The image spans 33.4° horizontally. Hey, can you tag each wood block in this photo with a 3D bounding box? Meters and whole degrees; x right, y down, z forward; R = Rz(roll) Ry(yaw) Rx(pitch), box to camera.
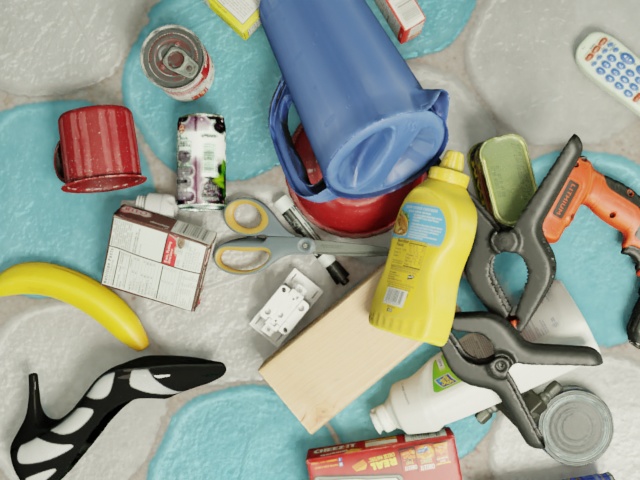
[{"bbox_3d":[0.043,0.105,1.157,0.206,0.090,0.091,-40,89,1],"label":"wood block"}]

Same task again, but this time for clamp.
[{"bbox_3d":[0.195,0.119,1.082,0.171,0.039,0.120,39,99,1],"label":"clamp"},{"bbox_3d":[0.183,-0.006,1.099,0.165,0.036,0.210,4,101,22],"label":"clamp"}]

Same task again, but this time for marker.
[{"bbox_3d":[-0.008,0.002,1.193,0.020,0.020,0.121,-39,89,1],"label":"marker"}]

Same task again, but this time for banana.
[{"bbox_3d":[-0.280,0.066,1.194,0.198,0.037,0.070,16,110,3],"label":"banana"}]

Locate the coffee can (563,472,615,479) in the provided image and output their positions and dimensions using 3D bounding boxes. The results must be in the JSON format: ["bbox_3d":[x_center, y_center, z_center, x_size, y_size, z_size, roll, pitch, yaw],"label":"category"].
[{"bbox_3d":[0.250,0.310,1.145,0.140,0.103,0.103,-9,90,1],"label":"coffee can"}]

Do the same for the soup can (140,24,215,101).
[{"bbox_3d":[-0.152,-0.189,1.155,0.068,0.102,0.068,0,90,1],"label":"soup can"}]

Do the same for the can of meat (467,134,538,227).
[{"bbox_3d":[0.201,-0.063,1.156,0.057,0.084,0.102,-15,90,1],"label":"can of meat"}]

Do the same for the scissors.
[{"bbox_3d":[-0.025,-0.011,1.172,0.202,0.016,0.096,-12,85,16],"label":"scissors"}]

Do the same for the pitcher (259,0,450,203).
[{"bbox_3d":[0.016,-0.165,1.105,0.149,0.145,0.243,-15,59,-16],"label":"pitcher"}]

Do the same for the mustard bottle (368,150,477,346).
[{"bbox_3d":[0.110,0.004,1.065,0.058,0.096,0.191,16,89,-32],"label":"mustard bottle"}]

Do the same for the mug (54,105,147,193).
[{"bbox_3d":[-0.250,-0.097,1.172,0.117,0.093,0.081,-13,84,37],"label":"mug"}]

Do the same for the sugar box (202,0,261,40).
[{"bbox_3d":[-0.056,-0.318,1.183,0.093,0.048,0.176,44,87,1],"label":"sugar box"}]

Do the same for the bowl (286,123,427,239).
[{"bbox_3d":[0.040,-0.082,1.175,0.162,0.055,0.162,0,90,2],"label":"bowl"}]

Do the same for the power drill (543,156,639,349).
[{"bbox_3d":[0.326,0.005,1.168,0.187,0.057,0.184,26,87,-1],"label":"power drill"}]

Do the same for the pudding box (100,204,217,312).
[{"bbox_3d":[-0.178,0.021,1.174,0.113,0.039,0.090,18,116,3],"label":"pudding box"}]

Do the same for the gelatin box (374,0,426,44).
[{"bbox_3d":[0.080,-0.265,1.165,0.030,0.073,0.089,-31,88,0],"label":"gelatin box"}]

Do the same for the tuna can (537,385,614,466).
[{"bbox_3d":[0.280,0.205,1.179,0.086,0.034,0.086,0,90,1],"label":"tuna can"}]

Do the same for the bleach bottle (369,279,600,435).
[{"bbox_3d":[0.170,0.139,1.159,0.251,0.102,0.068,-27,117,8],"label":"bleach bottle"}]

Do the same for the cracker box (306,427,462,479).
[{"bbox_3d":[0.083,0.323,1.166,0.164,0.072,0.214,-11,91,3],"label":"cracker box"}]
